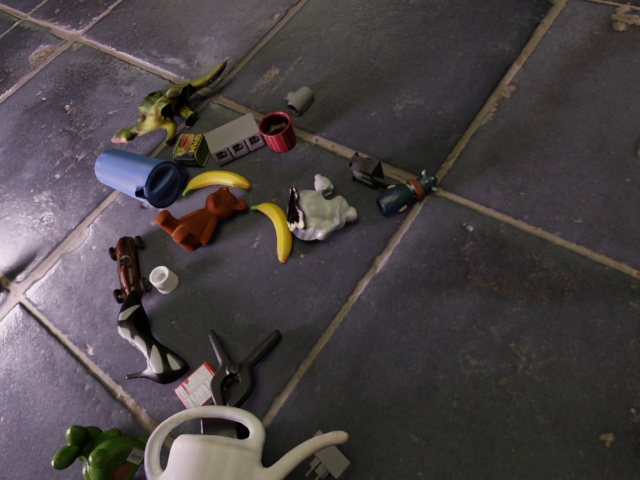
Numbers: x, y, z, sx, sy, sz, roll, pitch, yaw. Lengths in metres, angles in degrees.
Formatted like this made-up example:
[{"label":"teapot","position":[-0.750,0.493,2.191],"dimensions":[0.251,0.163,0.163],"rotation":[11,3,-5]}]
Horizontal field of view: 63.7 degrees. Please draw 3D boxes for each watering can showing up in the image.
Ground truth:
[{"label":"watering can","position":[-0.134,0.386,0.823],"dimensions":[0.347,0.102,0.229],"rotation":[0,59,15]}]

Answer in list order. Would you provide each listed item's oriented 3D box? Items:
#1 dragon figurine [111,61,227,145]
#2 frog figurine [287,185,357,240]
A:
[{"label":"dragon figurine","position":[-0.485,-0.436,1.620],"dimensions":[0.245,0.119,0.416],"rotation":[23,65,35]},{"label":"frog figurine","position":[0.004,-0.063,1.256],"dimensions":[0.159,0.120,0.140],"rotation":[1,41,-26]}]
